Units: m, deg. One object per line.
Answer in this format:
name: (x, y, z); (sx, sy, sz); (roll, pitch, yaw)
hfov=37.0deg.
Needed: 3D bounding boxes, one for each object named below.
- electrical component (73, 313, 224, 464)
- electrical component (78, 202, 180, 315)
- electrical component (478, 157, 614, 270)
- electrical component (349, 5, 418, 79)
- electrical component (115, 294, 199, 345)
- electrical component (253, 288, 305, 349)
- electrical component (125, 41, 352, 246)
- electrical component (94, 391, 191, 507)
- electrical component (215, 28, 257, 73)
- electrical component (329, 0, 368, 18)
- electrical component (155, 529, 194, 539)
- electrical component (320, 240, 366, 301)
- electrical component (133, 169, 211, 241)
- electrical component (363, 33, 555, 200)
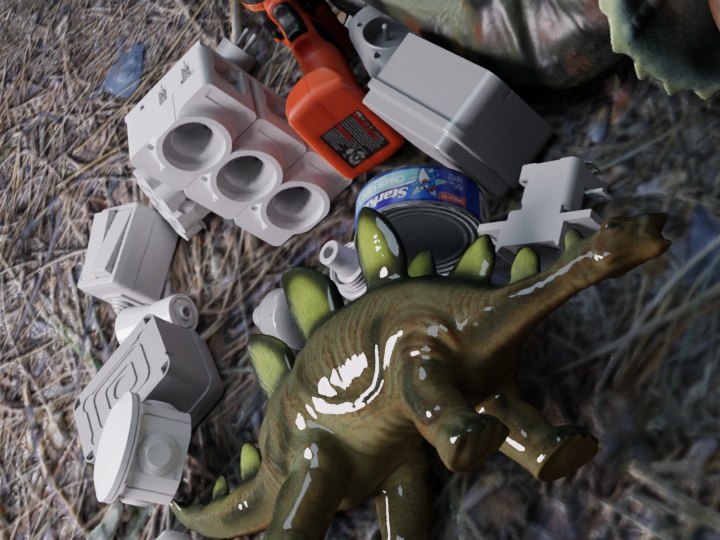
electrical component: (-0.169, 0.102, 0.859); (0.113, 0.057, 0.078); (-49, 40, 14)
electrical component: (-0.213, -0.008, 0.972); (0.062, 0.061, 0.096); (-7, 62, 45)
electrical component: (0.117, -0.031, 0.643); (0.081, 0.042, 0.063); (-6, 59, 45)
electrical component: (0.041, -0.165, 0.800); (0.079, 0.044, 0.077); (-17, 49, -7)
electrical component: (-0.169, 0.044, 0.910); (0.065, 0.044, 0.044); (-20, 53, 33)
electrical component: (-0.056, 0.034, 0.790); (0.062, 0.048, 0.048); (-4, 64, 54)
electrical component: (-0.090, -0.089, 0.818); (0.089, 0.150, 0.061); (-40, 42, 24)
electrical component: (-0.159, 0.132, 0.780); (0.080, 0.051, 0.080); (-50, 31, 45)
electrical component: (-0.122, -0.189, 1.002); (0.079, 0.043, 0.077); (-55, 39, 7)
electrical component: (0.013, -0.228, 0.851); (0.080, 0.080, 0.051); (20, 88, 51)
electrical component: (-0.124, 0.212, 0.752); (0.062, 0.043, 0.043); (23, 85, 50)
electrical component: (0.000, 0.000, 0.734); (0.048, 0.062, 0.048); (-26, 49, 35)
electrical component: (-0.153, -0.073, 0.942); (0.057, 0.078, 0.058); (-42, 40, -14)
electrical component: (0.063, -0.103, 0.718); (0.057, 0.078, 0.113); (-54, 39, 4)
